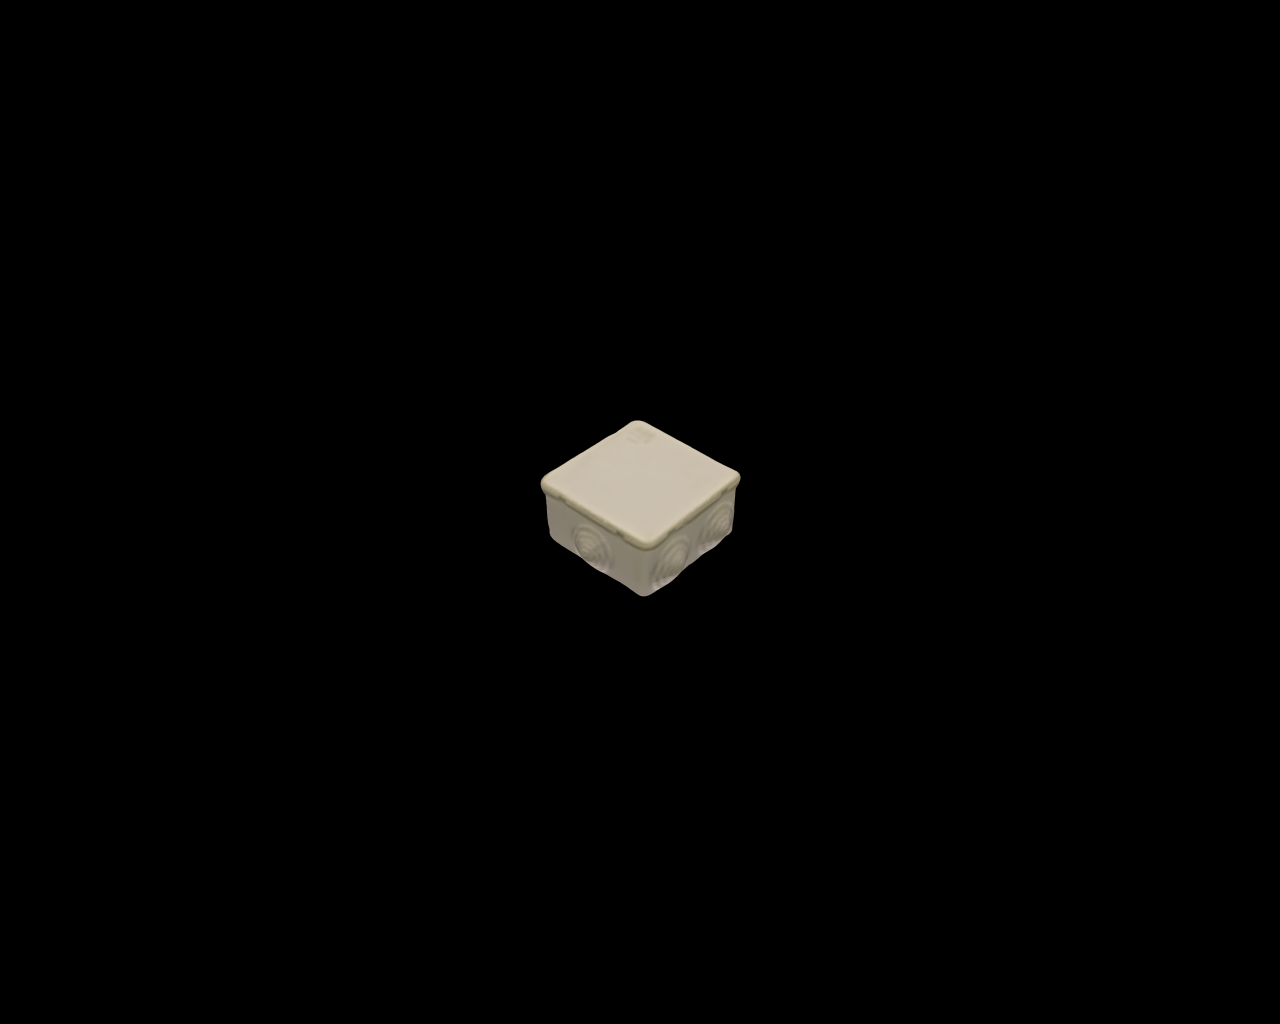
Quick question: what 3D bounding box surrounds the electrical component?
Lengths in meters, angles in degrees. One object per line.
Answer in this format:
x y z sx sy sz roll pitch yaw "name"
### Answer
0.001 -0.003 0.650 0.100 0.048 0.100 31 49 31 "electrical component"
